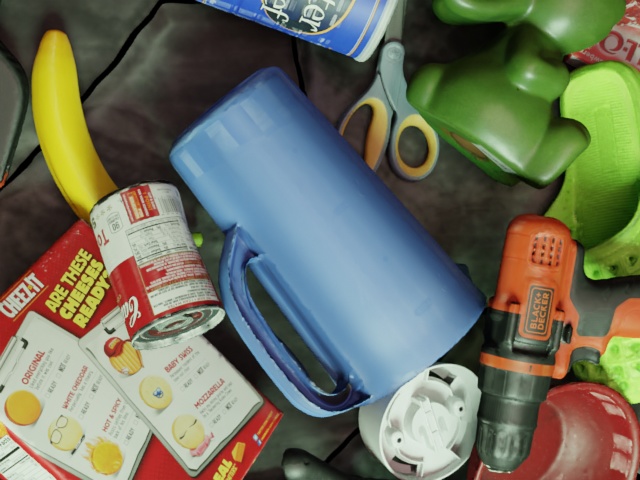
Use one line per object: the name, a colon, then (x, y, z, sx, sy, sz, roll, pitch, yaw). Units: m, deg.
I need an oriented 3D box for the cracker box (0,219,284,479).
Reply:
cracker box: (-0.151, 0.117, 0.756, 0.213, 0.072, 0.164, 45, 45, -9)

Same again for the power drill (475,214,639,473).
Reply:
power drill: (0.206, 0.084, 0.766, 0.187, 0.057, 0.184, 9, 92, -12)

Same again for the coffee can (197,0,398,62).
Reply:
coffee can: (-0.015, -0.204, 0.794, 0.140, 0.103, 0.103, 18, 88, -11)

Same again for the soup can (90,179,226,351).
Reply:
soup can: (-0.115, 0.017, 0.747, 0.068, 0.068, 0.102, -19, 73, -10)

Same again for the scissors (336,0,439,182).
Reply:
scissors: (0.072, -0.134, 0.851, 0.096, 0.016, 0.202, 21, 93, -15)

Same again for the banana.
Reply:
banana: (-0.170, -0.060, 0.805, 0.069, 0.037, 0.198, -37, 100, -26)

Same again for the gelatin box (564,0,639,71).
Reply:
gelatin box: (0.258, -0.159, 0.878, 0.089, 0.030, 0.073, 31, 86, 3)

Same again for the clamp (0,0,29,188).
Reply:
clamp: (-0.262, -0.142, 0.778, 0.164, 0.036, 0.210, -24, 98, -2)

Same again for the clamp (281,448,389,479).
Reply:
clamp: (0.013, 0.204, 0.830, 0.171, 0.120, 0.039, 25, 59, -27)

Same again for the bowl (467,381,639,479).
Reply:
bowl: (0.173, 0.176, 0.843, 0.161, 0.055, 0.162, -9, 111, -24)

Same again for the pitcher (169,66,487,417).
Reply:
pitcher: (-0.005, 0.001, 0.788, 0.145, 0.149, 0.243, -38, 95, 14)
